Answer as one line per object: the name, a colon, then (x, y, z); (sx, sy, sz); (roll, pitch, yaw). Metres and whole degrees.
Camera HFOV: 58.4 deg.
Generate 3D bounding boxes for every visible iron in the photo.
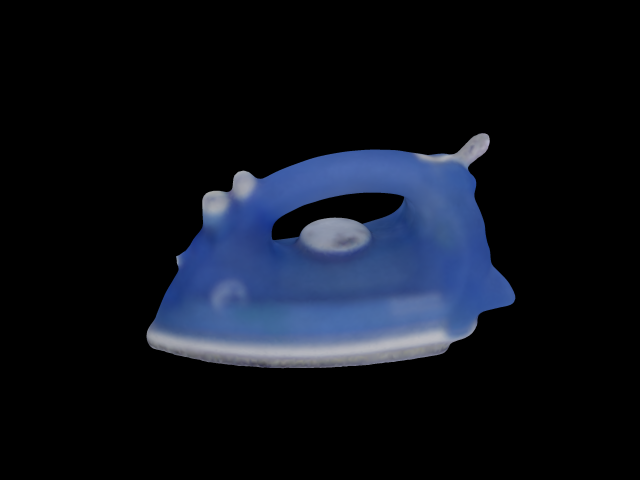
iron: (0.004, 0.001, 0.400); (0.258, 0.141, 0.118); (-6, 28, -12)
